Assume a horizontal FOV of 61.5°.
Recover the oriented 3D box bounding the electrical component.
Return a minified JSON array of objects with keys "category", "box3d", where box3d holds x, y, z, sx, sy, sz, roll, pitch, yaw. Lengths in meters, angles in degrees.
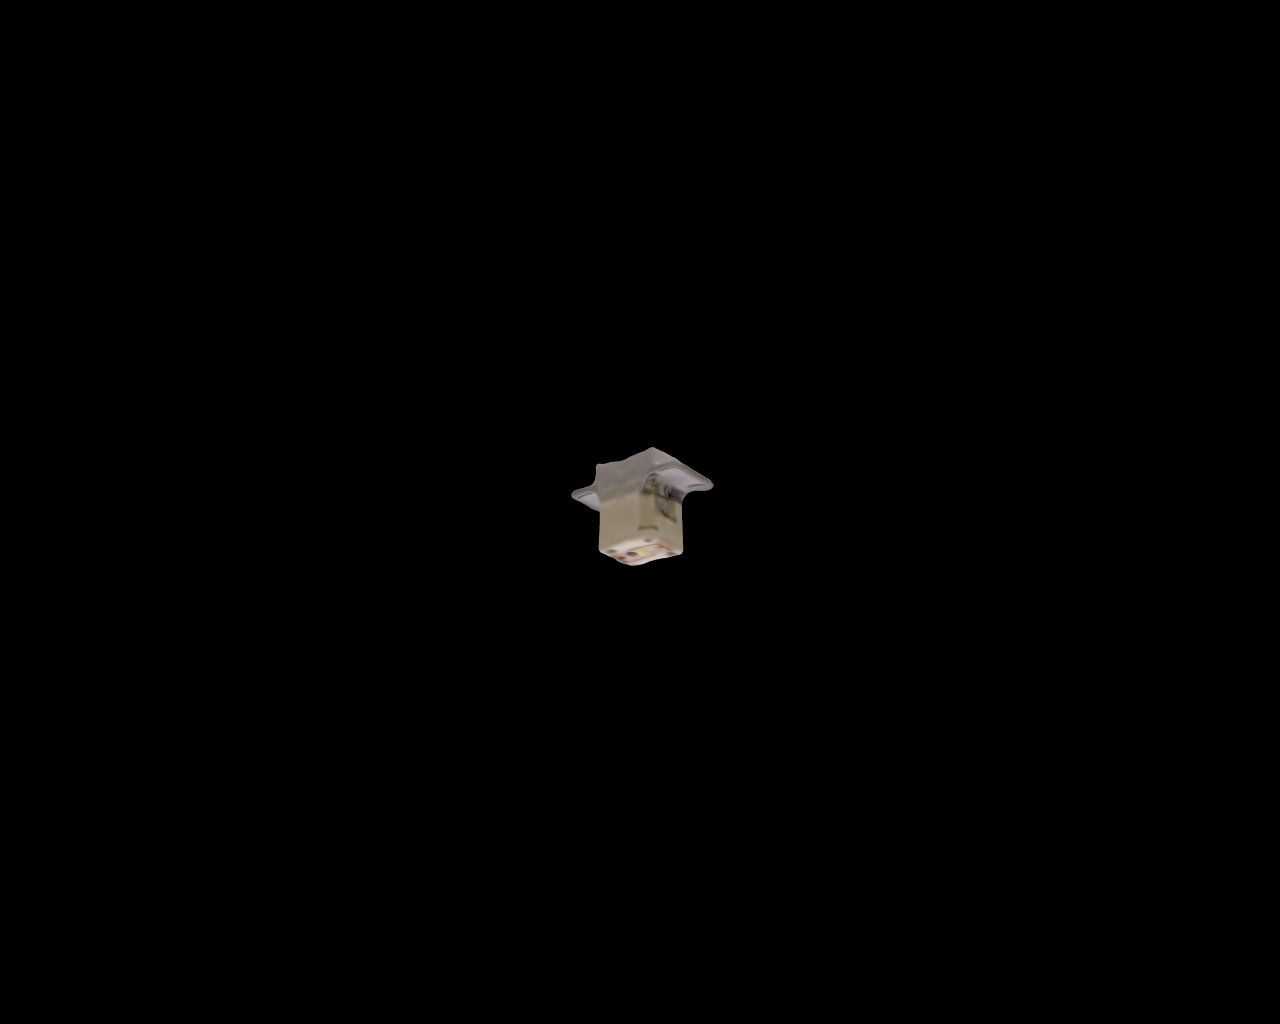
[{"category":"electrical component","box3d":[0.001,-0.003,0.650,0.081,0.064,0.042,-16,-27,34]}]
